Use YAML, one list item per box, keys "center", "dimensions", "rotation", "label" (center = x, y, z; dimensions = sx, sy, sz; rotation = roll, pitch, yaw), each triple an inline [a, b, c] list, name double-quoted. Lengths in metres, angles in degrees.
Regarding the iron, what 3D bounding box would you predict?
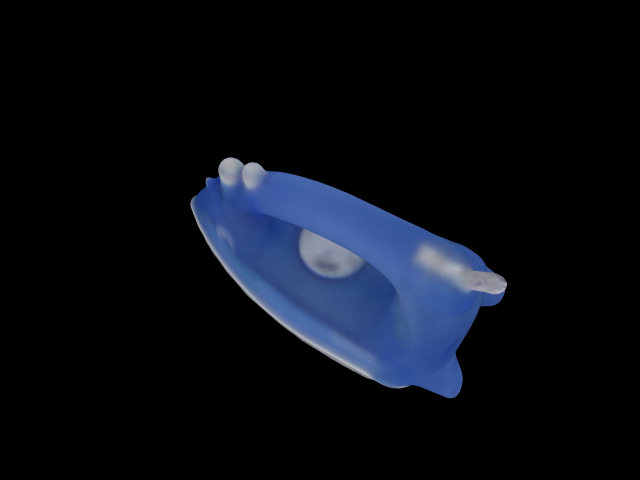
- center: [0.004, 0.001, 0.400]
  dimensions: [0.258, 0.141, 0.119]
  rotation: [26, 70, 11]
  label: "iron"
